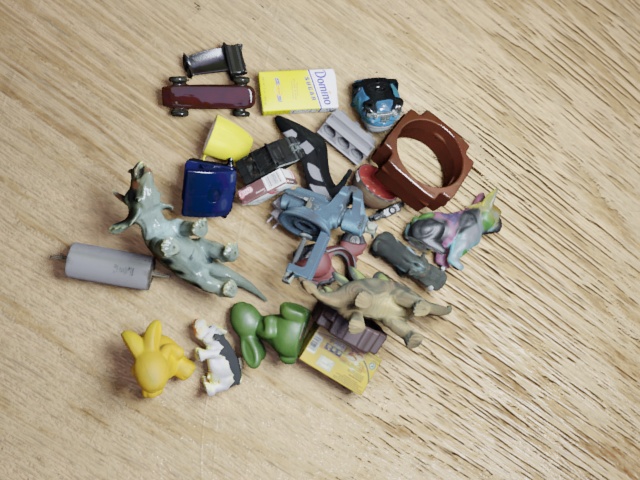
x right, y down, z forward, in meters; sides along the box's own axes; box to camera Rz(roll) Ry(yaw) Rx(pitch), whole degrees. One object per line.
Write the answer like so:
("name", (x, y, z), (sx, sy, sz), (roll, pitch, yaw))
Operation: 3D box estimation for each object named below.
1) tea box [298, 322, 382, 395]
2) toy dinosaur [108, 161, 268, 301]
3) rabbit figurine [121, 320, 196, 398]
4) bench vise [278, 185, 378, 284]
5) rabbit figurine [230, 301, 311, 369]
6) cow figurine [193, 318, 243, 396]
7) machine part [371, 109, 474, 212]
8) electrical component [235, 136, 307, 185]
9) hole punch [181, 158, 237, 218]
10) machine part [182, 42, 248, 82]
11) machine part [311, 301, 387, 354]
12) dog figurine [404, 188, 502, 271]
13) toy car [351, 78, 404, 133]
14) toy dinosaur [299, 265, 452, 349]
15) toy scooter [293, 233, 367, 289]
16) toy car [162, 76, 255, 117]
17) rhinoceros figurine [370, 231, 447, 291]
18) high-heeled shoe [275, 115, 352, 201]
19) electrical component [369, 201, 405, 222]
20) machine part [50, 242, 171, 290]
("tea box", (0.042, 0.265, 1.226), (0.169, 0.068, 0.098), (35, 84, -9))
("toy dinosaur", (-0.284, 0.024, 1.128), (0.131, 0.192, 0.404), (-57, 136, -23))
("rabbit figurine", (-0.336, 0.248, 1.106), (0.122, 0.173, 0.162), (-17, 97, -6))
("bench vise", (-0.002, -0.007, 1.132), (0.224, 0.128, 0.240), (24, 69, 3))
("rabbit figurine", (-0.121, 0.198, 1.193), (0.170, 0.121, 0.159), (16, 94, 8))
("cow figurine", (-0.223, 0.246, 1.178), (0.098, 0.068, 0.167), (-12, 95, -19))
("machine part", (0.233, -0.180, 1.228), (0.201, 0.087, 0.201), (40, 61, -5))
("electrical component", (-0.114, -0.170, 1.169), (0.115, 0.134, 0.058), (-26, 92, -53))
("hole punch", (-0.240, -0.107, 1.152), (0.116, 0.092, 0.142), (8, 111, -9))
("machine part", (-0.236, -0.395, 1.202), (0.139, 0.039, 0.084), (-10, 96, -12))
("machine part", (0.061, 0.185, 1.180), (0.179, 0.179, 0.056), (30, 92, -9))
("dog figurine", (0.327, -0.045, 1.266), (0.191, 0.108, 0.219), (37, 79, -5))
("toy car", (0.133, -0.300, 1.229), (0.109, 0.162, 0.102), (-8, 135, -6))
("toy dinosaur", (0.145, 0.131, 1.135), (0.471, 0.199, 0.105), (18, 104, -31))
("toy scooter", (0.031, 0.062, 1.226), (0.184, 0.075, 0.135), (-18, 95, -14))
("toy car", (-0.245, -0.317, 1.191), (0.202, 0.053, 0.089), (-3, 110, -9))
("rhinoceros figurine", (0.206, 0.046, 1.238), (0.190, 0.112, 0.073), (35, 81, 0))
("high-heeled shoe", (-0.036, -0.162, 1.233), (0.249, 0.086, 0.145), (41, 113, 10))
("electrical component", (0.160, -0.068, 1.254), (0.094, 0.063, 0.021), (-25, 95, -11))
("machine part", (-0.441, 0.056, 1.136), (0.243, 0.079, 0.079), (12, 87, -9))
